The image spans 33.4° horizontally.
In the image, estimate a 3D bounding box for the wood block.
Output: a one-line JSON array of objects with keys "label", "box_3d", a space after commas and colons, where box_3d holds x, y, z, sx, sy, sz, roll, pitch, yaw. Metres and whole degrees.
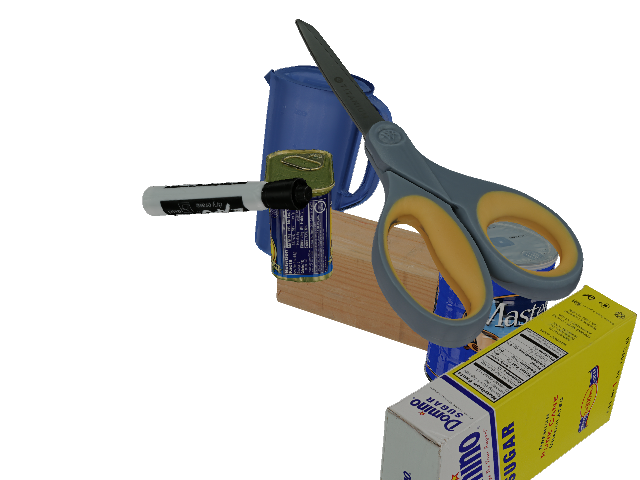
[{"label": "wood block", "box_3d": [0.062, 0.040, 1.146, 0.206, 0.091, 0.090, 17, 29, 28]}]

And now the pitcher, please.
[{"label": "pitcher", "box_3d": [-0.007, -0.095, 1.371, 0.144, 0.243, 0.149, 4, 21, -16]}]

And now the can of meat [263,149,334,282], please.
[{"label": "can of meat", "box_3d": [-0.017, -0.022, 0.903, 0.057, 0.084, 0.102, -2, 23, -1]}]

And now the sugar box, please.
[{"label": "sugar box", "box_3d": [0.111, 0.103, 0.626, 0.175, 0.093, 0.048, -28, 45, -35]}]

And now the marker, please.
[{"label": "marker", "box_3d": [-0.057, -0.026, 0.637, 0.121, 0.020, 0.020, -1, -1, 35]}]

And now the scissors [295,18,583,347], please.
[{"label": "scissors", "box_3d": [0.050, -0.037, 0.472, 0.096, 0.202, 0.016, -1, -42, -12]}]

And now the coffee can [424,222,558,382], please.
[{"label": "coffee can", "box_3d": [0.155, 0.063, 0.978, 0.103, 0.140, 0.103, 5, 23, -2]}]
